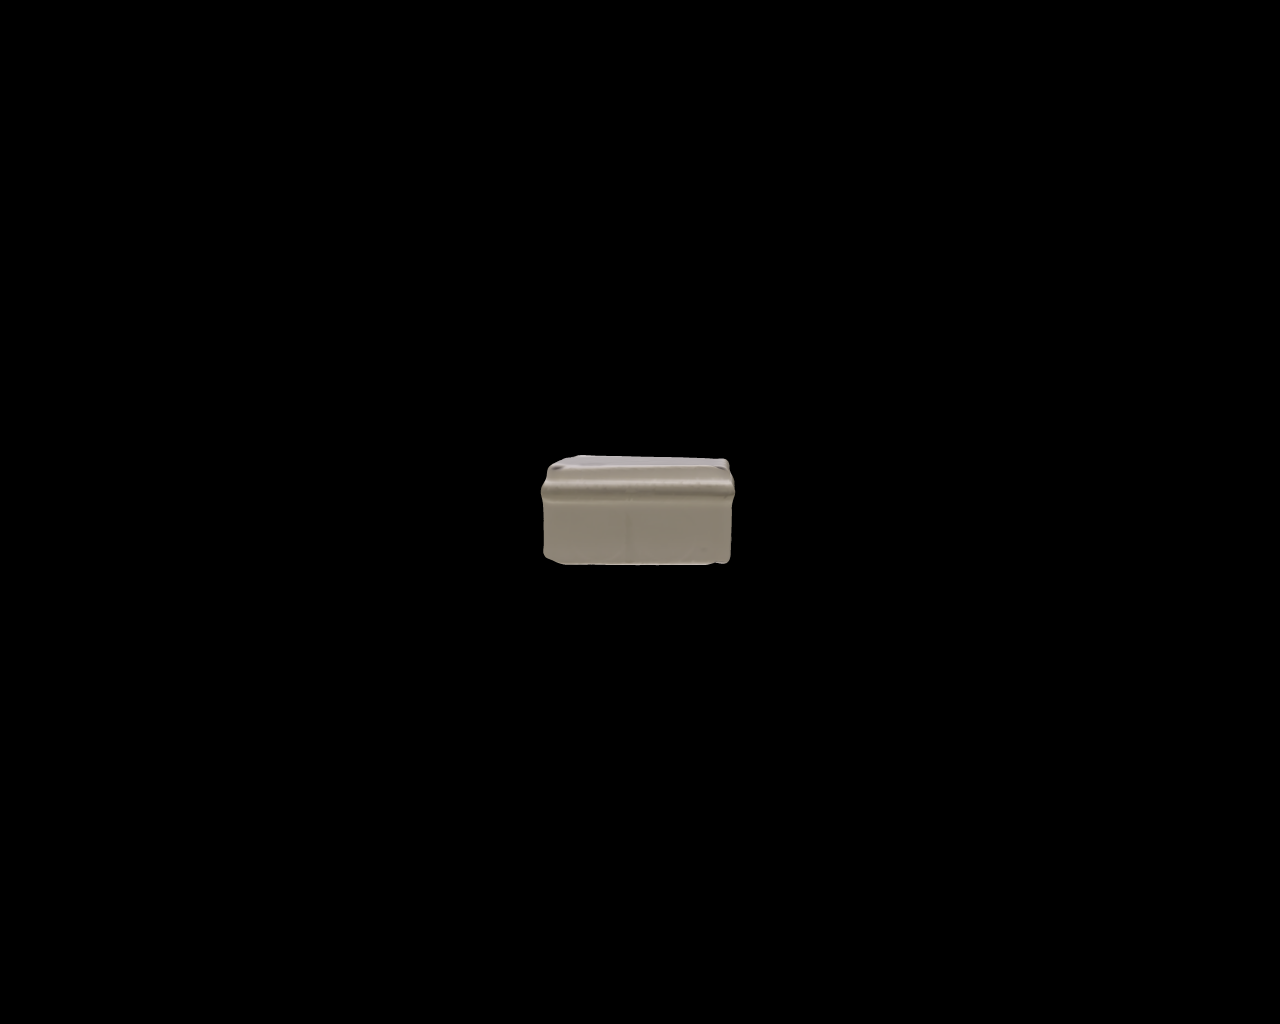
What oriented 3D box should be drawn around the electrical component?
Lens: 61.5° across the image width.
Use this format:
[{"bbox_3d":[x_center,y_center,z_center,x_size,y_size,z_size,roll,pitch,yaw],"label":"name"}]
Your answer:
[{"bbox_3d":[0.001,-0.003,0.650,0.113,0.057,0.078,1,8,5],"label":"electrical component"}]
